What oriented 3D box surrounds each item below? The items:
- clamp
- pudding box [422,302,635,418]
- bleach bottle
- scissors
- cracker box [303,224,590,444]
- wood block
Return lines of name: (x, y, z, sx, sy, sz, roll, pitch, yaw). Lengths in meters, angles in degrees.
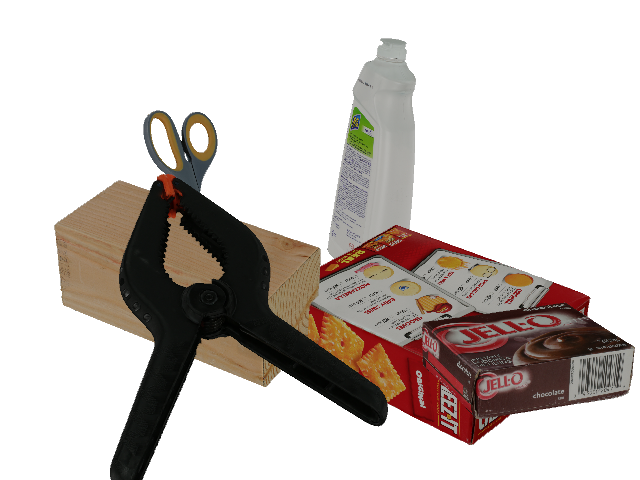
clamp: (-0.058, 0.046, 0.655, 0.164, 0.210, 0.036, -7, -33, -13)
pudding box: (0.134, 0.077, 0.706, 0.113, 0.039, 0.090, -4, 18, -16)
bleach bottle: (0.066, -0.090, 1.156, 0.067, 0.251, 0.103, -6, 24, -32)
scissors: (-0.127, -0.053, 1.162, 0.096, 0.202, 0.016, -34, 13, -38)
cracker box: (0.092, 0.072, 0.910, 0.214, 0.072, 0.163, 22, 37, 39)
wood block: (-0.112, 0.032, 0.901, 0.206, 0.090, 0.090, 19, 36, 23)
